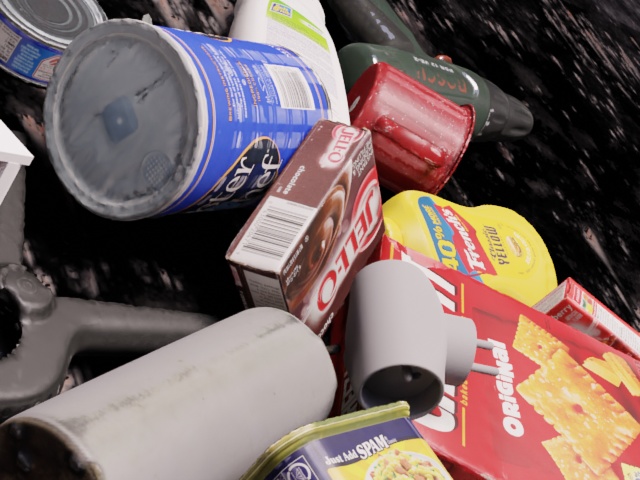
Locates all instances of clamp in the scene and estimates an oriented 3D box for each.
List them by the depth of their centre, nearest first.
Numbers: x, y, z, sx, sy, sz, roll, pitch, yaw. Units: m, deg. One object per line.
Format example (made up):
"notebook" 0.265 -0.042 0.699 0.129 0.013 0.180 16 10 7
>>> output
"clamp" -0.152 0.024 0.506 0.164 0.036 0.209 46 29 7

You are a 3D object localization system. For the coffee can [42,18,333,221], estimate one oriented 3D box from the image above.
"coffee can" -0.070 -0.066 0.602 0.103 0.103 0.140 53 25 14

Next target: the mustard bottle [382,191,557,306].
"mustard bottle" 0.087 0.012 0.761 0.191 0.058 0.096 9 54 -42

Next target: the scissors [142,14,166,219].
"scissors" -0.132 -0.097 0.682 0.096 0.016 0.202 21 39 -40

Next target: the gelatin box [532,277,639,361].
"gelatin box" 0.169 0.079 0.746 0.073 0.089 0.030 39 36 -8

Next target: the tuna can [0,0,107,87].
"tuna can" -0.176 -0.137 0.666 0.086 0.034 0.086 28 36 -23

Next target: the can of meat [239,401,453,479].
"can of meat" 0.024 0.127 0.482 0.101 0.058 0.084 -2 48 -51

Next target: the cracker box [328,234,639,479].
"cracker box" 0.110 0.107 0.644 0.213 0.072 0.164 26 35 -12

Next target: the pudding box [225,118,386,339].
"pudding box" -0.004 0.001 0.610 0.039 0.090 0.113 19 57 25

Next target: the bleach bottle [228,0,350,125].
"bleach bottle" -0.023 -0.128 0.800 0.102 0.068 0.250 31 32 -20

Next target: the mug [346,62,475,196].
"mug" 0.060 -0.078 0.799 0.081 0.093 0.117 28 11 -14
